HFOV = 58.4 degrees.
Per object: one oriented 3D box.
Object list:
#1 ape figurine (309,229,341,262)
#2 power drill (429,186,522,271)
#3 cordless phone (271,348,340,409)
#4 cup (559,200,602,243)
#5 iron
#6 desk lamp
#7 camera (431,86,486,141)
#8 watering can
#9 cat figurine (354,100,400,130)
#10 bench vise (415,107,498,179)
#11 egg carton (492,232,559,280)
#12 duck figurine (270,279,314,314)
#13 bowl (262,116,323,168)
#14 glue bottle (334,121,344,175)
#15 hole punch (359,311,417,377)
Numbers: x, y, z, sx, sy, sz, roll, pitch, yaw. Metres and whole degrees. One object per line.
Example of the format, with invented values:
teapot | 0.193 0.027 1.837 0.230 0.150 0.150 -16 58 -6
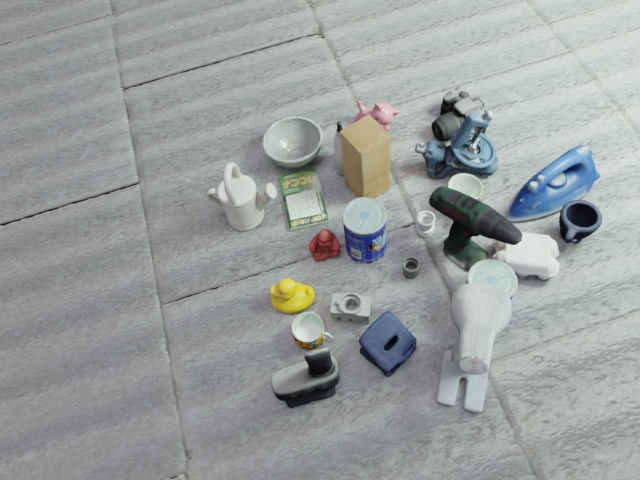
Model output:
ape figurine | 0.013 0.005 1.393 0.077 0.092 0.076 20 63 18
power drill | 0.346 -0.019 1.302 0.076 0.209 0.229 -42 63 -18
cordless phone | -0.035 0.268 1.180 0.147 0.185 0.094 -19 58 -5
cup | 0.596 -0.024 1.344 0.091 0.095 0.118 28 65 22
iron | 0.566 -0.146 1.395 0.258 0.142 0.118 -32 60 -13
desk lamp | 0.310 0.217 1.156 0.117 0.214 0.203 10 60 13
camera | 0.368 -0.341 1.562 0.137 0.101 0.143 -26 59 -10
watering can | -0.197 -0.118 1.432 0.173 0.194 0.100 -16 58 -4
cat figurine | 0.154 -0.346 1.579 0.127 0.118 0.067 31 67 23
bench vise | 0.348 -0.233 1.427 0.207 0.220 0.121 -12 58 -1
egg carton | 0.478 0.036 1.335 0.150 0.069 0.107 6 59 10
duck figurine | -0.067 0.121 1.333 0.104 0.086 0.077 -5 58 4
bowl | -0.070 -0.256 1.574 0.167 0.075 0.167 -3 58 5
glue bottle | 0.057 -0.249 1.497 0.037 0.173 0.078 -3 58 5
hole punch | 0.150 0.224 1.243 0.101 0.091 0.109 38 69 25
